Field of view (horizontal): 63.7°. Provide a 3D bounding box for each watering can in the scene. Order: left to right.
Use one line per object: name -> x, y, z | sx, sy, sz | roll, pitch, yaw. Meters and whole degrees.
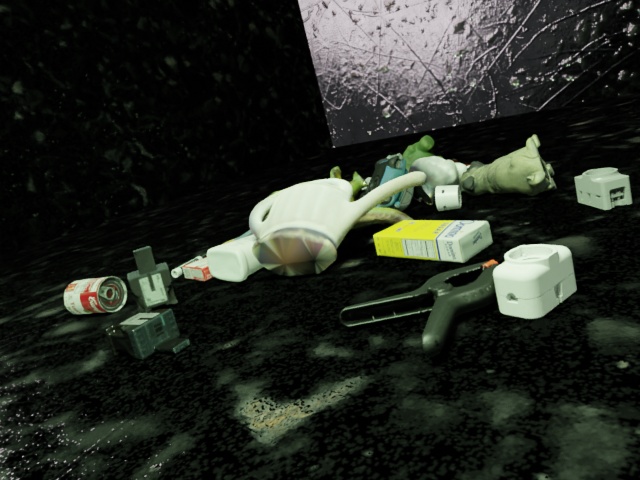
watering can -> 0.014, -0.043, 0.938 | 0.346, 0.102, 0.230 | -7, 40, 22

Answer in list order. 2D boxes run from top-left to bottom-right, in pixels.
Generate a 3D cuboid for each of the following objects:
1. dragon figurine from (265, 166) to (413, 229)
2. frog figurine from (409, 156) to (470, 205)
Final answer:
dragon figurine -> 0.003, -0.056, 1.111 | 0.244, 0.120, 0.414 | -21, 24, -19
frog figurine -> 0.300, -0.160, 1.249 | 0.160, 0.123, 0.136 | -28, -5, -9
